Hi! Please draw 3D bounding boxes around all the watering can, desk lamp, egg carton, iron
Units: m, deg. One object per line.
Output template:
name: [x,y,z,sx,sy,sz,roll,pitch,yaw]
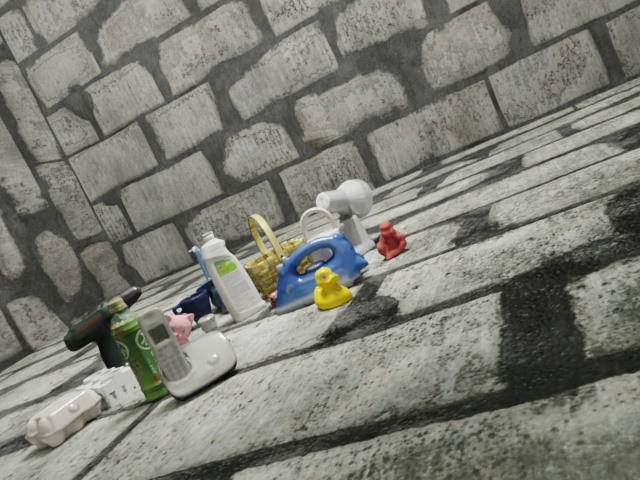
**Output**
watering can: [0.016,0.005,1.535,0.101,0.194,0.172,-27,8,-11]
desk lamp: [0.082,-0.061,1.698,0.117,0.213,0.204,-18,11,43]
egg carton: [-0.550,0.383,1.234,0.107,0.069,0.151,-20,9,33]
iron: [-0.018,0.070,1.403,0.258,0.141,0.118,-25,8,0]

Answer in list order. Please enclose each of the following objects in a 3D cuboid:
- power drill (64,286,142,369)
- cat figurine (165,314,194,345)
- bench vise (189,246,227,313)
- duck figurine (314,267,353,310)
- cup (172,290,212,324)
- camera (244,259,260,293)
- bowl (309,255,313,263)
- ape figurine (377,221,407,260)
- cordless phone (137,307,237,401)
power drill: [-0.542,0.259,1.522,0.230,0.208,0.075,-27,8,-15]
cat figurine: [-0.369,0.239,1.454,0.127,0.118,0.067,-22,9,21]
bench vise: [-0.320,0.111,1.778,0.122,0.220,0.206,-32,10,-40]
duck figurine: [0.017,0.103,1.279,0.078,0.086,0.104,-30,9,-33]
cup: [-0.373,0.215,1.715,0.118,0.095,0.091,-29,9,-24]
camera: [-0.188,0.110,1.815,0.136,0.101,0.143,-19,10,37]
bowl: [0.012,0.036,1.783,0.167,0.075,0.167,-24,8,4]
ape figurine: [0.179,-0.005,1.469,0.077,0.092,0.076,-22,9,23]
cordless phone: [-0.260,0.201,1.115,0.148,0.185,0.094,-28,9,-22]
